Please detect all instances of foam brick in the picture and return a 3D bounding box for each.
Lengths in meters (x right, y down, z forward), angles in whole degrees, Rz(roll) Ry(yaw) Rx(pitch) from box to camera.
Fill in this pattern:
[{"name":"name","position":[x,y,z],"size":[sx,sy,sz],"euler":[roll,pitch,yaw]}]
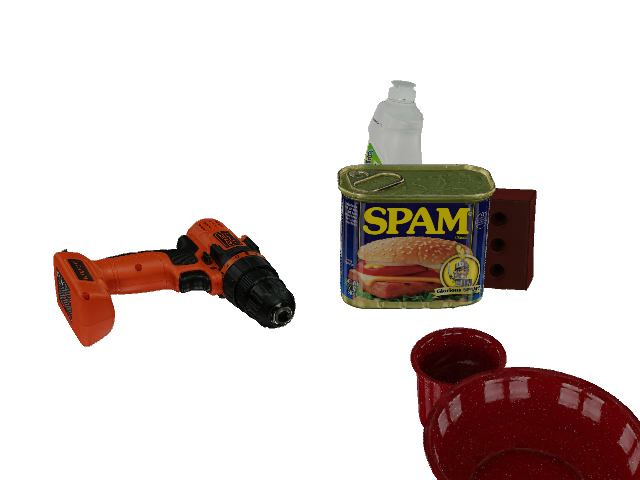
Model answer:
[{"name":"foam brick","position":[0.151,-0.002,0.892],"size":[0.053,0.078,0.051],"euler":[3,15,17]}]

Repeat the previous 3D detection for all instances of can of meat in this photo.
[{"name":"can of meat","position":[0.062,-0.002,0.712],"size":[0.102,0.084,0.057],"euler":[0,24,-1]}]

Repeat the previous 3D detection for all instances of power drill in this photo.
[{"name":"power drill","position":[-0.134,0.043,0.963],"size":[0.187,0.057,0.185],"euler":[-10,26,-26]}]

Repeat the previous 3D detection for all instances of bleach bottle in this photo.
[{"name":"bleach bottle","position":[0.083,-0.058,1.243],"size":[0.068,0.251,0.103],"euler":[-2,22,-22]}]

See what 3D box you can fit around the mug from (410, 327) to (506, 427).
[{"name":"mug","position":[0.141,0.139,1.066],"size":[0.093,0.081,0.117],"euler":[8,35,21]}]

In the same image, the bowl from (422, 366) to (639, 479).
[{"name":"bowl","position":[0.154,0.164,0.769],"size":[0.162,0.055,0.162],"euler":[-1,35,0]}]
